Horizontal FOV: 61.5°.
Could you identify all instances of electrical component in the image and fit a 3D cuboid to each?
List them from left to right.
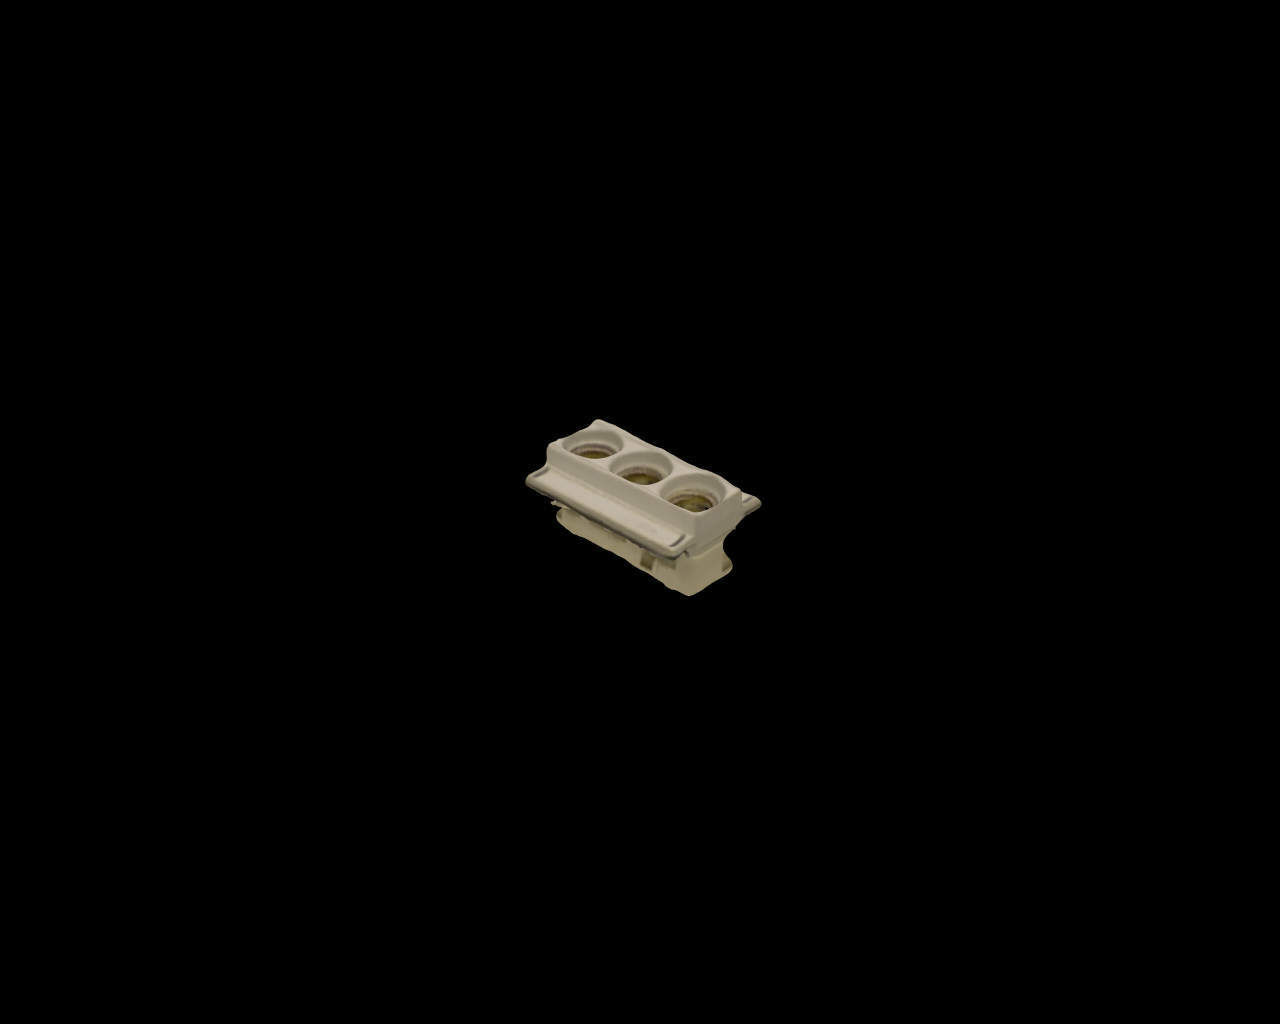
[{"bbox_3d":[0.001,-0.003,0.650,0.121,0.063,0.079,27,42,36],"label":"electrical component"}]
